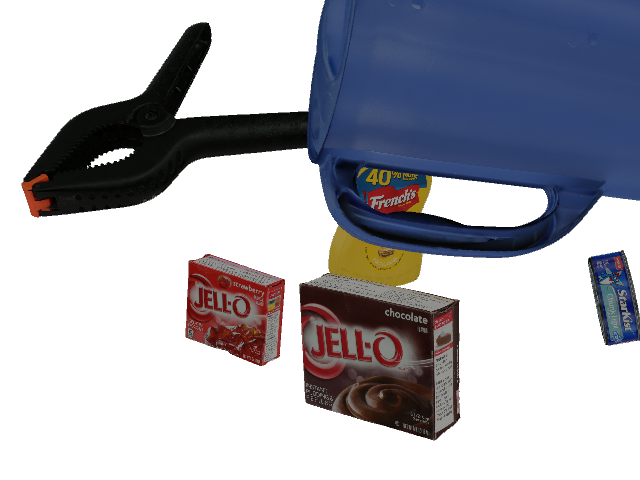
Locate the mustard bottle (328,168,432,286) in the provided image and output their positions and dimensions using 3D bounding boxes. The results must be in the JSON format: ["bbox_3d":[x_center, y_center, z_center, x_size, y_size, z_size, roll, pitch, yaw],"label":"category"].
[{"bbox_3d":[0.064,-0.048,1.086,0.096,0.192,0.058,-1,23,-16],"label":"mustard bottle"}]

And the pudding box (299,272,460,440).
[{"bbox_3d":[0.039,0.076,0.724,0.114,0.090,0.039,9,20,36],"label":"pudding box"}]

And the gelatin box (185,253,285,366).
[{"bbox_3d":[-0.075,0.059,0.918,0.089,0.073,0.030,17,22,31],"label":"gelatin box"}]

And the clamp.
[{"bbox_3d":[-0.105,-0.072,0.739,0.165,0.036,0.209,33,56,32],"label":"clamp"}]

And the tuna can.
[{"bbox_3d":[0.273,0.054,0.993,0.034,0.086,0.086,-11,-2,12],"label":"tuna can"}]

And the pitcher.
[{"bbox_3d":[0.116,-0.079,0.593,0.242,0.149,0.145,10,35,-8],"label":"pitcher"}]
